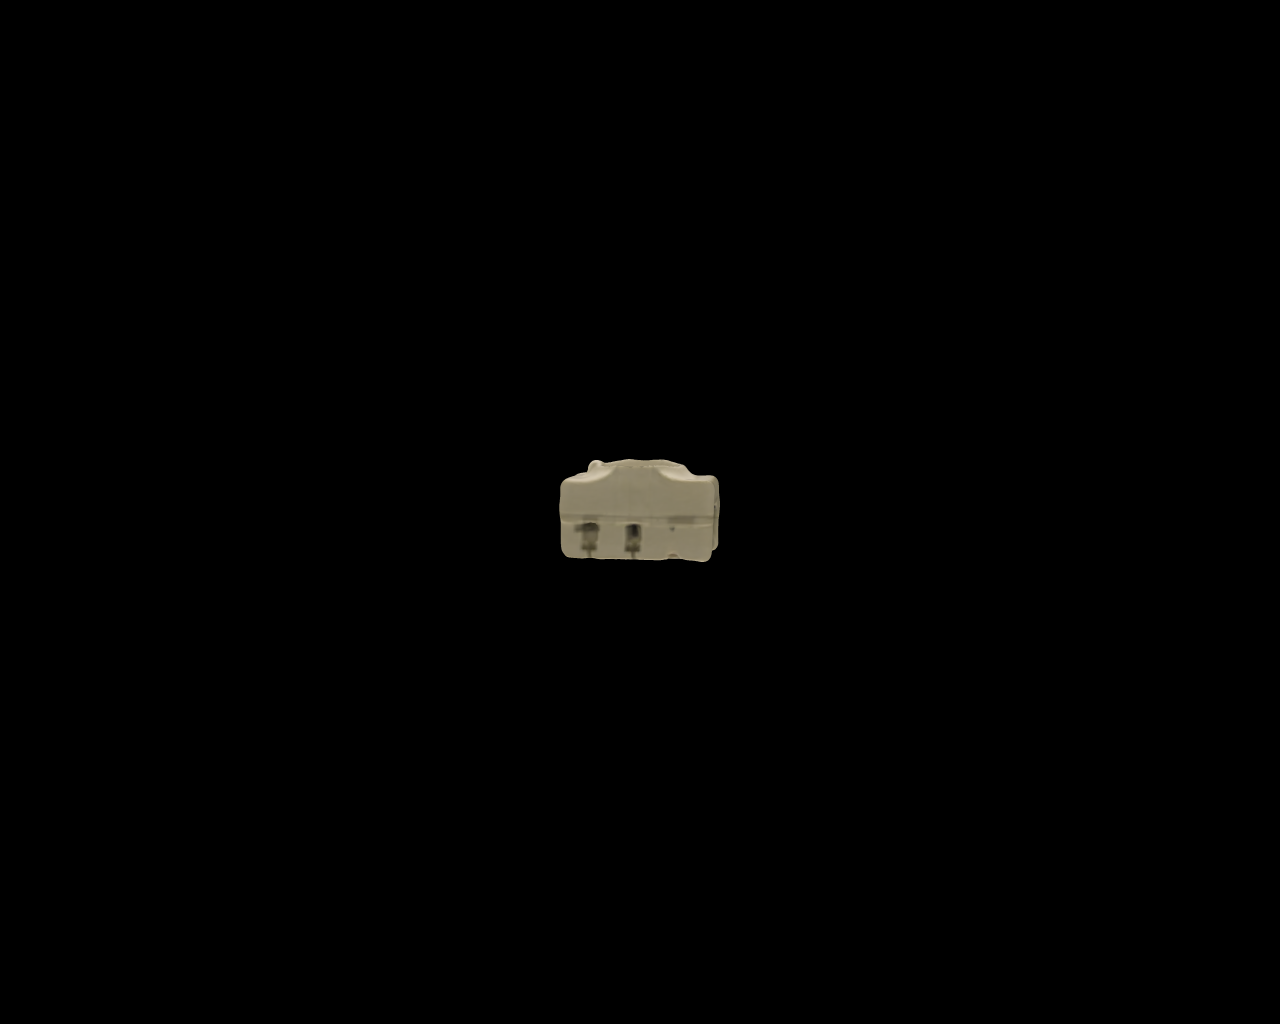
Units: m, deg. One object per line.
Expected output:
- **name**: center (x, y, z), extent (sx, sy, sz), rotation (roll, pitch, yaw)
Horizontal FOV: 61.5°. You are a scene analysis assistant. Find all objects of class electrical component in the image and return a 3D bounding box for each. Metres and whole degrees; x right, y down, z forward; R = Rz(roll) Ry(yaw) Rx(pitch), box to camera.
- **electrical component**: center (0.001, -0.003, 0.650), extent (0.089, 0.055, 0.050), rotation (1, 8, 9)
